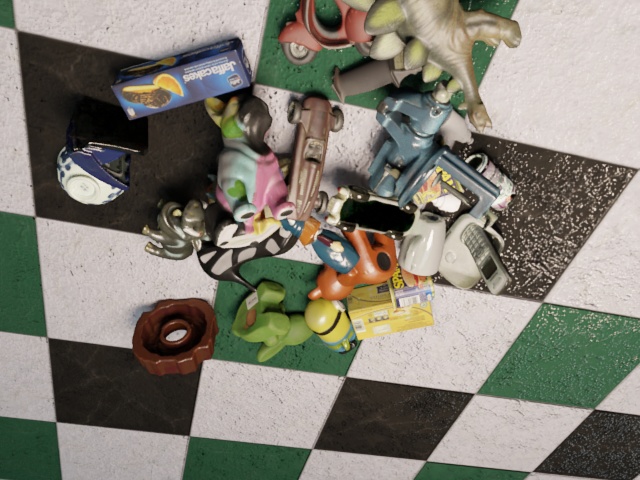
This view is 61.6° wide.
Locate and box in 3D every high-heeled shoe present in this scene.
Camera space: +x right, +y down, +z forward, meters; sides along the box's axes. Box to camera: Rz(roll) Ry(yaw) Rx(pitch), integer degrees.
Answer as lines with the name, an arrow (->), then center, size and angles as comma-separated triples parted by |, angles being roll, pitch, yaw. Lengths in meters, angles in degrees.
high-heeled shoe -> -0.127, -0.012, 1.022 | 0.145, 0.086, 0.248 | 38, 104, 7

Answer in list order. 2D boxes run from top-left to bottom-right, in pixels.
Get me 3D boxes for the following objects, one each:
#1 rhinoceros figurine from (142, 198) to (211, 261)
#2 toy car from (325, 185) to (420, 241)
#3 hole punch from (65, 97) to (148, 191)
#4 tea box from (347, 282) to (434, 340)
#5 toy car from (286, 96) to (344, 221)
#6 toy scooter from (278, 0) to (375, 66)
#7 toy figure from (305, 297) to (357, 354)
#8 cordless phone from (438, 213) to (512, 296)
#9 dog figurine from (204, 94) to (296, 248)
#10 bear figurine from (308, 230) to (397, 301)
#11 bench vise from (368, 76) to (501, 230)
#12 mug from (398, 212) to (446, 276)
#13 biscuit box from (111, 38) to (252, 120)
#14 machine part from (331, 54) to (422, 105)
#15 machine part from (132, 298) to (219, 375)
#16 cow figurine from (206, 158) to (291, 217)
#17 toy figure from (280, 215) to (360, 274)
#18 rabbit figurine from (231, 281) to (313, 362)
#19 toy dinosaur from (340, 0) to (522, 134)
rhinoceros figurine -> -0.249, -0.015, 0.951 | 0.112, 0.073, 0.190 | 29, 148, -8
toy car -> 0.093, -0.047, 0.925 | 0.201, 0.056, 0.073 | 9, 114, -37
hole punch -> -0.339, -0.150, 0.847 | 0.116, 0.142, 0.092 | 13, 133, -27
tea box -> 0.149, 0.143, 1.141 | 0.170, 0.068, 0.098 | -12, 129, 7
toy car -> -0.017, -0.129, 0.865 | 0.089, 0.053, 0.202 | 8, 96, -28
toy scooter -> 0.025, -0.323, 0.751 | 0.184, 0.075, 0.135 | -5, 128, 8
toy figure -> 0.027, 0.186, 1.153 | 0.082, 0.089, 0.179 | 3, 139, 24
cordless phone -> 0.291, 0.053, 0.998 | 0.089, 0.184, 0.146 | 15, 127, -19
dog figurine -> -0.125, -0.116, 0.833 | 0.108, 0.219, 0.191 | -4, 159, -35
bear figurine -> 0.056, 0.044, 1.045 | 0.120, 0.132, 0.196 | -10, 173, -38
bench vise -> 0.183, -0.118, 0.817 | 0.241, 0.129, 0.223 | 41, 125, 9
mug -> 0.190, 0.006, 1.012 | 0.081, 0.109, 0.107 | 27, 122, 30
biscuit box -> -0.206, -0.244, 0.814 | 0.203, 0.059, 0.062 | -13, 129, 9
machine part -> 0.084, -0.256, 0.812 | 0.139, 0.084, 0.039 | -18, 152, 23
machine part -> -0.296, 0.198, 1.108 | 0.179, 0.179, 0.056 | -2, 132, 0
cow figurine -> -0.112, -0.080, 0.938 | 0.195, 0.085, 0.127 | -25, 130, 18
toy figure -> -0.003, -0.001, 0.925 | 0.154, 0.058, 0.064 | 38, 131, -6
rabbit figurine -> -0.090, 0.191, 1.145 | 0.170, 0.121, 0.159 | 25, 119, -39
toy dinosaur -> 0.119, -0.351, 0.668 | 0.199, 0.105, 0.470 | -23, 102, -4
